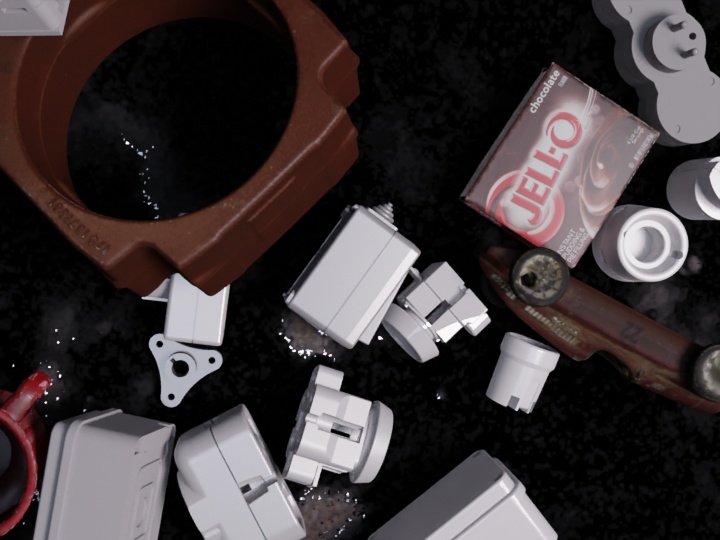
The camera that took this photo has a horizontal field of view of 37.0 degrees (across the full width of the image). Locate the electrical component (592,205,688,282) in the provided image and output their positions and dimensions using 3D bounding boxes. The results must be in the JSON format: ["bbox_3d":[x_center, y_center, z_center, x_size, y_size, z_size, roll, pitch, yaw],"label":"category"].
[{"bbox_3d":[0.195,-0.018,0.747,0.055,0.047,0.055,0,93,-6],"label":"electrical component"}]

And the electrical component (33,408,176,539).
[{"bbox_3d":[-0.167,0.152,0.700,0.057,0.078,0.113,10,92,10],"label":"electrical component"}]

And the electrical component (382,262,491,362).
[{"bbox_3d":[0.048,0.030,0.736,0.055,0.048,0.066,-43,96,-10],"label":"electrical component"}]

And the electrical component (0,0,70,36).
[{"bbox_3d":[-0.266,-0.200,0.639,0.186,0.060,0.105,2,71,12],"label":"electrical component"}]

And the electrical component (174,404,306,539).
[{"bbox_3d":[-0.084,0.147,0.723,0.059,0.054,0.095,-27,95,-4],"label":"electrical component"}]

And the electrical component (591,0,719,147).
[{"bbox_3d":[0.209,-0.151,0.728,0.052,0.074,0.138,-24,95,-4],"label":"electrical component"}]

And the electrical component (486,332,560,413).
[{"bbox_3d":[0.112,0.071,0.747,0.040,0.040,0.046,21,96,-6],"label":"electrical component"}]

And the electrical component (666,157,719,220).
[{"bbox_3d":[0.245,-0.056,0.733,0.043,0.081,0.043,0,93,-6],"label":"electrical component"}]

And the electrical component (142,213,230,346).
[{"bbox_3d":[-0.124,0.003,0.715,0.076,0.047,0.083,7,92,-6],"label":"electrical component"}]

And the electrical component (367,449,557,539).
[{"bbox_3d":[0.066,0.182,0.729,0.113,0.078,0.057,-38,99,-3],"label":"electrical component"}]

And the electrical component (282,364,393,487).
[{"bbox_3d":[-0.013,0.110,0.726,0.057,0.058,0.078,19,73,-9],"label":"electrical component"}]

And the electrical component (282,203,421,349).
[{"bbox_3d":[0.000,0.000,0.720,0.061,0.062,0.096,36,89,-7],"label":"electrical component"}]
